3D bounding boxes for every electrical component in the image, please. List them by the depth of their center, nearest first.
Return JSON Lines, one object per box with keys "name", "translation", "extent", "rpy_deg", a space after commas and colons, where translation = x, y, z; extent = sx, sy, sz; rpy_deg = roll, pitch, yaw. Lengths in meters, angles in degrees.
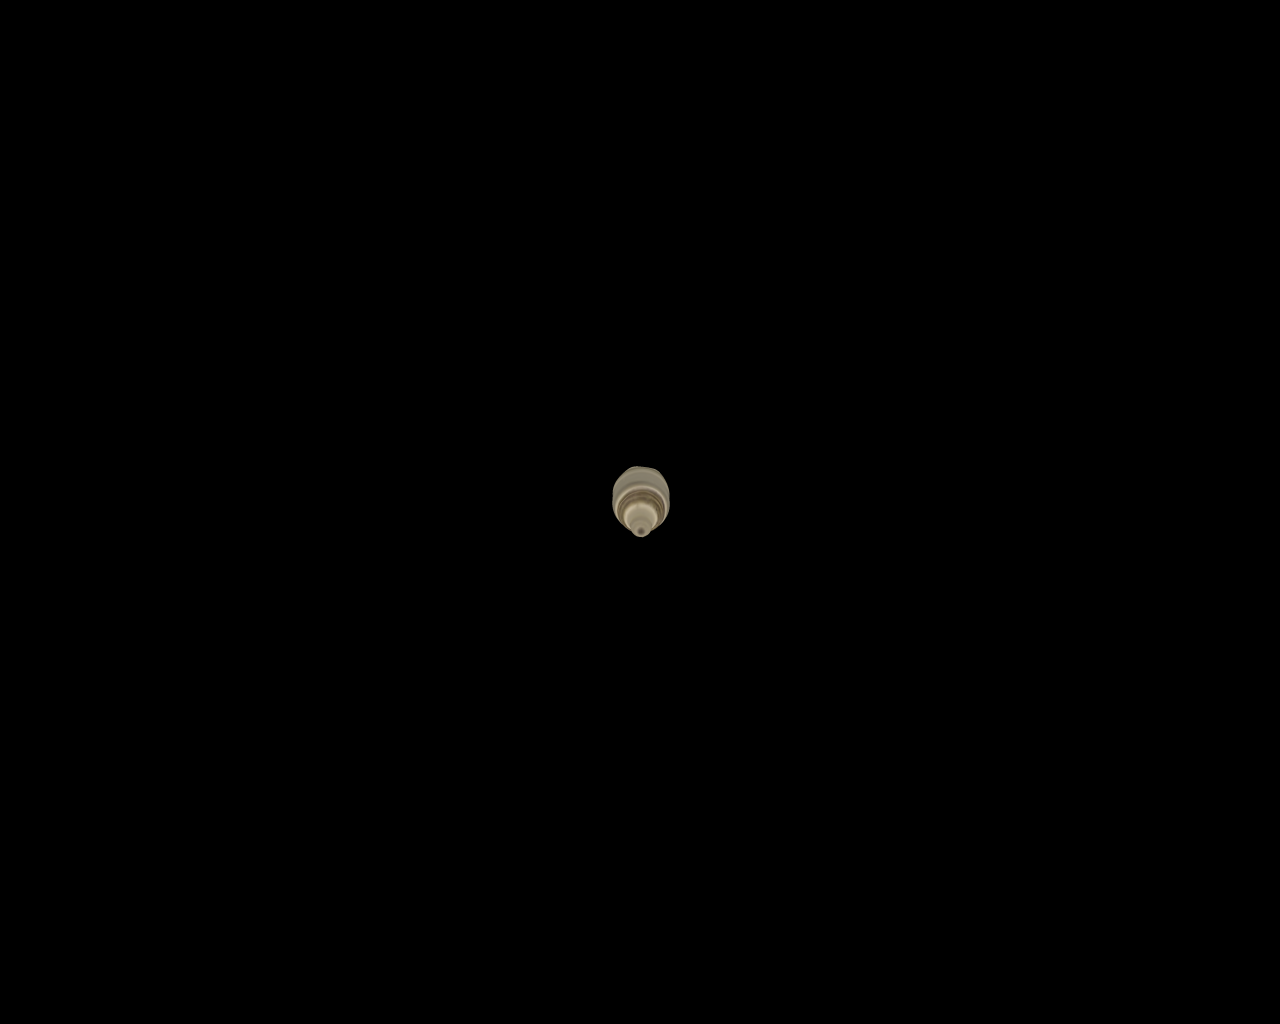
{"name": "electrical component", "translation": [0.001, -0.003, 0.650], "extent": [0.035, 0.035, 0.061], "rpy_deg": [0, 28, 0]}
